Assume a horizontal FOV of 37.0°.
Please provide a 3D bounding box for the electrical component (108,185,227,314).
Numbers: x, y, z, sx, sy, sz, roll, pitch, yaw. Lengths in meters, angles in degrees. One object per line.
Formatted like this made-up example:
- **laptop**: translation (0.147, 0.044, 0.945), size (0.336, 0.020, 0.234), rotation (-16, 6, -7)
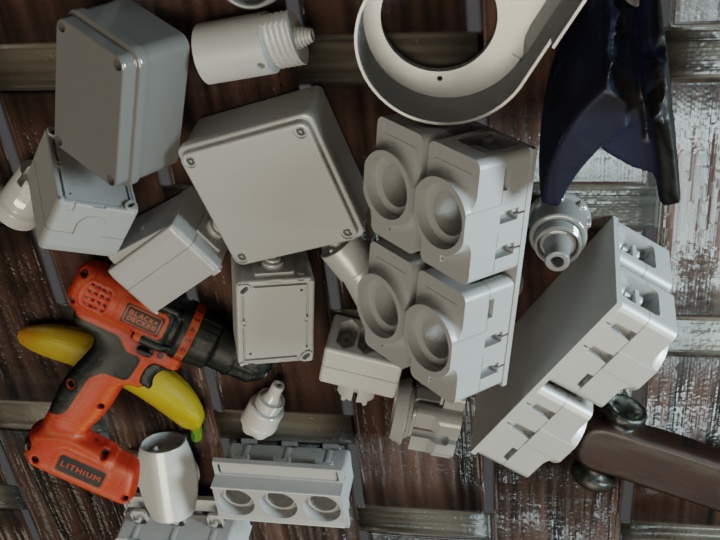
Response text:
- **electrical component**: translation (-0.147, -0.022, 0.856), size (0.096, 0.061, 0.061), rotation (-32, 116, 30)

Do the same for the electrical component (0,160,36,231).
- **electrical component**: translation (-0.269, -0.061, 0.867), size (0.040, 0.040, 0.046), rotation (35, 120, -15)

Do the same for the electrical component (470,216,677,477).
- **electrical component**: translation (0.165, 0.065, 0.830), size (0.060, 0.105, 0.186), rotation (28, 128, -11)

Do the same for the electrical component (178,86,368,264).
- **electrical component**: translation (-0.062, -0.069, 0.805), size (0.109, 0.056, 0.108), rotation (-12, 124, 20)

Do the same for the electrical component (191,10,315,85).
- **electrical component**: translation (-0.071, -0.157, 0.748), size (0.081, 0.043, 0.043), rotation (-6, 126, 16)

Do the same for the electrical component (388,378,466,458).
- **electrical component**: translation (0.057, 0.125, 0.931), size (0.057, 0.058, 0.078), rotation (10, 129, 0)

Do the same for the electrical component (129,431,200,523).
- **electrical component**: translation (-0.199, 0.196, 1.044), size (0.079, 0.044, 0.077), rotation (10, 114, 35)

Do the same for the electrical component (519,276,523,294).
- **electrical component**: translation (0.091, 0.010, 0.837), size (0.055, 0.055, 0.047), rotation (35, 130, -15)

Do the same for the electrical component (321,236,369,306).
- **electrical component**: translation (0.000, 0.000, 0.857), size (0.044, 0.044, 0.065), rotation (-28, 112, 29)

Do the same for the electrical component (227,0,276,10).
- **electrical component**: translation (-0.068, -0.201, 0.705), size (0.048, 0.055, 0.066), rotation (20, 128, -4)

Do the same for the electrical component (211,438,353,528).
- **electrical component**: translation (-0.070, 0.199, 1.010), size (0.121, 0.063, 0.078), rotation (2, 127, 10)

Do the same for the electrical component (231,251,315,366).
- **electrical component**: translation (-0.071, 0.021, 0.870), size (0.062, 0.061, 0.096), rotation (-4, 123, -10)

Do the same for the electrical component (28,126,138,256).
- **electrical component**: translation (-0.216, -0.061, 0.825), size (0.062, 0.096, 0.061), rotation (7, 135, -33)

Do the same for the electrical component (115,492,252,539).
- **electrical component**: translation (-0.178, 0.265, 1.084), size (0.121, 0.063, 0.078), rotation (0, 127, 11)

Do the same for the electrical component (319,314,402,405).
- **electrical component**: translation (0.001, 0.087, 0.918), size (0.066, 0.047, 0.076), rotation (13, 129, 1)

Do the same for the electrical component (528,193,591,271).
- **electrical component**: translation (0.146, -0.024, 0.793), size (0.048, 0.062, 0.048), rotation (6, 128, 8)

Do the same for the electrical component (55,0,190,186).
- **electrical component**: translation (-0.172, -0.125, 0.765), size (0.078, 0.057, 0.113), rotation (35, 133, 24)

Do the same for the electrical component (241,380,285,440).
- **electrical component**: translation (-0.084, 0.124, 0.973), size (0.035, 0.035, 0.061), rotation (24, 126, -7)

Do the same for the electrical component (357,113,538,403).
- **electrical component**: translation (0.056, -0.011, 0.767), size (0.105, 0.060, 0.186), rotation (32, 129, 43)
